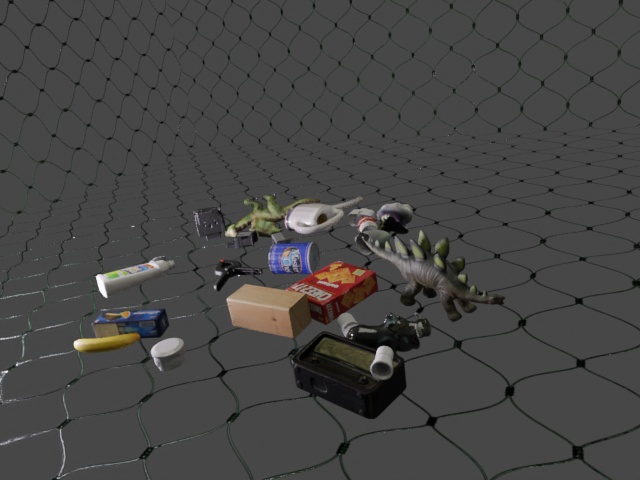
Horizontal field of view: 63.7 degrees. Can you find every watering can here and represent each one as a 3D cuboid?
[{"bbox_3d":[0.006,-0.103,2.044,0.224,0.102,0.353,7,27,37],"label":"watering can"}]

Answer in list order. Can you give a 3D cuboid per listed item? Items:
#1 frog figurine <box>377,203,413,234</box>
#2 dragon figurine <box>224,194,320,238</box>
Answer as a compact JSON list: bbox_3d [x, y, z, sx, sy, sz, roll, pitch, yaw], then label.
[{"bbox_3d":[0.282,-0.099,1.918,0.136,0.121,0.163,-19,25,32],"label":"frog figurine"},{"bbox_3d":[-0.196,-0.081,2.126,0.410,0.119,0.249,-10,38,3],"label":"dragon figurine"}]
